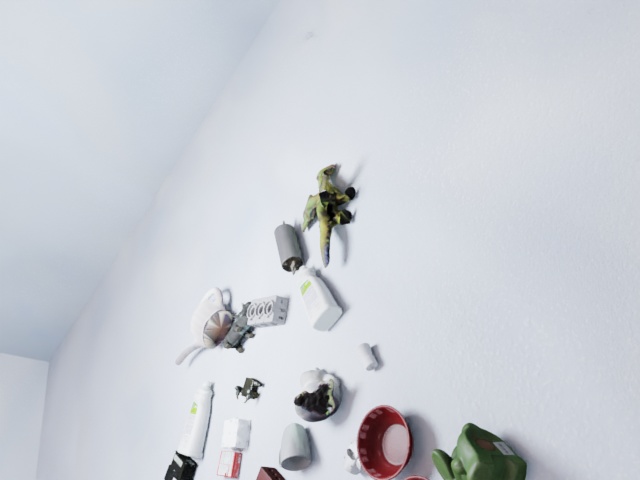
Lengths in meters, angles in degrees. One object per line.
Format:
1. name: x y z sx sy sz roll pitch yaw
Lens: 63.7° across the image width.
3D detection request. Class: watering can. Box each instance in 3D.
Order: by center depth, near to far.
1. watering can: -0.451 0.358 2.003 0.226 0.103 0.349 18 84 54

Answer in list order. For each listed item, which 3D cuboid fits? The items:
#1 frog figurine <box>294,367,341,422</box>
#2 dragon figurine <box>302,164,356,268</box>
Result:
1. frog figurine: -0.010 0.423 1.413 0.138 0.122 0.159 -46 1 -7
2. dragon figurine: 0.005 -0.087 1.726 0.240 0.122 0.417 -32 42 62
